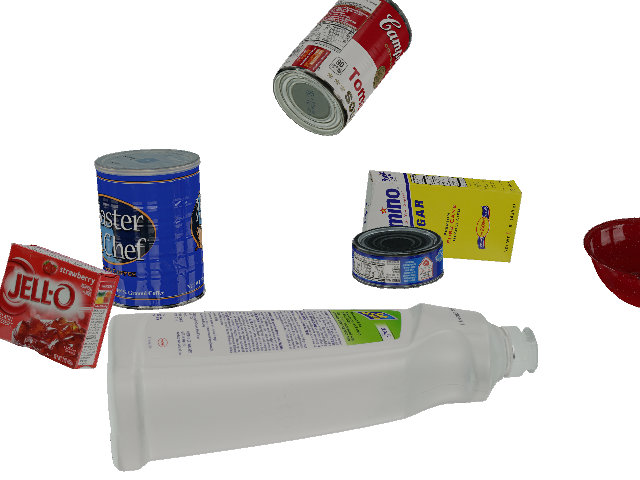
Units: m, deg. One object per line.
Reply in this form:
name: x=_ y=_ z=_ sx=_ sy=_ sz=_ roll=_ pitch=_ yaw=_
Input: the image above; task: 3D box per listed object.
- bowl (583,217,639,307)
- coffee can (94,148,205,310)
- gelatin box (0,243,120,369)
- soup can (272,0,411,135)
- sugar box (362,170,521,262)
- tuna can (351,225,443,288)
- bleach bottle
bowl: x=0.365 y=0.031 z=1.159 sx=0.162 sy=0.055 sz=0.162 roll=0 pitch=26 yaw=0
coffee can: x=-0.169 y=-0.013 z=1.063 sx=0.103 sy=0.140 sz=0.103 roll=-1 pitch=15 yaw=0
gelatin box: x=-0.200 y=0.048 z=0.799 sx=0.089 sy=0.073 sz=0.030 roll=18 pitch=4 yaw=25
soup can: x=0.017 y=-0.139 z=0.831 sx=0.068 sy=0.102 sz=0.068 roll=28 pitch=-29 yaw=17
sugar box: x=0.140 y=-0.028 z=1.254 sx=0.176 sy=0.093 sz=0.048 roll=2 pitch=23 yaw=-5
tuna can: x=0.071 y=0.014 z=0.990 sx=0.086 sy=0.034 sz=0.086 roll=-2 pitch=18 yaw=1
bleach bottle: x=0.005 y=0.076 z=0.620 sx=0.250 sy=0.068 sz=0.102 roll=-3 pitch=21 yaw=-9
